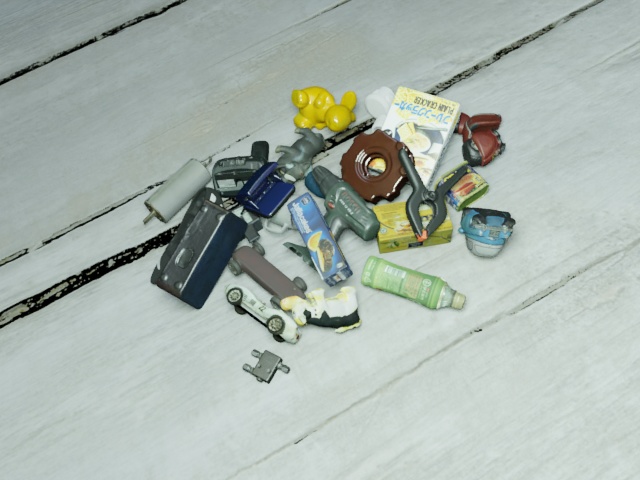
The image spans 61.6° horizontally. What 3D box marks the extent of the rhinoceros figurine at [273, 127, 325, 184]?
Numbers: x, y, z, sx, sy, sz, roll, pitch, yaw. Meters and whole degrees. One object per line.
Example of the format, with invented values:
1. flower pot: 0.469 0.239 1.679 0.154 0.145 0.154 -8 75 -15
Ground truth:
1. rhinoceros figurine: -0.058 -0.202 1.379 0.112 0.073 0.190 29 64 10

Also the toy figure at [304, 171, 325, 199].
1. toy figure: 0.032 -0.117 1.314 0.155 0.064 0.058 33 80 19

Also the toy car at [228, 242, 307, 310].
1. toy car: -0.118 0.085 1.218 0.202 0.053 0.089 37 56 19

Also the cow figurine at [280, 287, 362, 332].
1. cow figurine: 0.002 0.153 1.145 0.167 0.068 0.098 -7 80 -8

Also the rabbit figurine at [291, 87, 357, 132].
1. rabbit figurine: 0.026 -0.330 1.414 0.162 0.121 0.173 -16 35 -28

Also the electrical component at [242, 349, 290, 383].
1. electrical component: -0.112 0.267 1.127 0.094 0.021 0.063 22 64 18

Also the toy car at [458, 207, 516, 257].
1. toy car: 0.368 -0.014 1.183 0.109 0.162 0.102 6 104 3

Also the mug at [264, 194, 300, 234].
1. mug: -0.098 -0.064 1.297 0.107 0.080 0.109 15 67 30

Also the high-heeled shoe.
1. high-heeled shoe: -0.316 -0.011 1.249 0.086 0.145 0.249 31 66 24

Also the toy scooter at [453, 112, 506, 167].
1. toy scooter: 0.410 -0.264 1.351 0.135 0.075 0.184 -14 54 -3

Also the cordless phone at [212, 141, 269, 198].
1. cordless phone: -0.201 -0.199 1.398 0.147 0.088 0.184 -4 48 6

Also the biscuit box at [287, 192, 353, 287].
1. biscuit box: -0.002 -0.003 1.147 0.059 0.062 0.203 -30 65 6

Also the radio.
1. radio: -0.260 0.032 1.197 0.073 0.131 0.229 24 81 18

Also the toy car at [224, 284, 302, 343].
1. toy car: -0.128 0.157 1.165 0.202 0.073 0.056 31 72 23

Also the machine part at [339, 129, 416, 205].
1. machine part: 0.133 -0.174 1.277 0.180 0.056 0.179 -2 85 20

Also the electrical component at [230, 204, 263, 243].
1. electrical component: -0.177 -0.034 1.302 0.075 0.047 0.119 -33 61 -11

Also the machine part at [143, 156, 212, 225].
1. machine part: -0.359 -0.126 1.365 0.079 0.079 0.243 31 68 23

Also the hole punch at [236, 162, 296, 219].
1. hole punch: -0.139 -0.124 1.257 0.116 0.092 0.142 19 67 46

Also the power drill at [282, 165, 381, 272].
1. power drill: 0.011 -0.041 1.234 0.232 0.086 0.207 40 84 28

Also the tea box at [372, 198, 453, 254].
1. tea box: 0.211 -0.035 1.240 0.170 0.068 0.098 -8 59 4
